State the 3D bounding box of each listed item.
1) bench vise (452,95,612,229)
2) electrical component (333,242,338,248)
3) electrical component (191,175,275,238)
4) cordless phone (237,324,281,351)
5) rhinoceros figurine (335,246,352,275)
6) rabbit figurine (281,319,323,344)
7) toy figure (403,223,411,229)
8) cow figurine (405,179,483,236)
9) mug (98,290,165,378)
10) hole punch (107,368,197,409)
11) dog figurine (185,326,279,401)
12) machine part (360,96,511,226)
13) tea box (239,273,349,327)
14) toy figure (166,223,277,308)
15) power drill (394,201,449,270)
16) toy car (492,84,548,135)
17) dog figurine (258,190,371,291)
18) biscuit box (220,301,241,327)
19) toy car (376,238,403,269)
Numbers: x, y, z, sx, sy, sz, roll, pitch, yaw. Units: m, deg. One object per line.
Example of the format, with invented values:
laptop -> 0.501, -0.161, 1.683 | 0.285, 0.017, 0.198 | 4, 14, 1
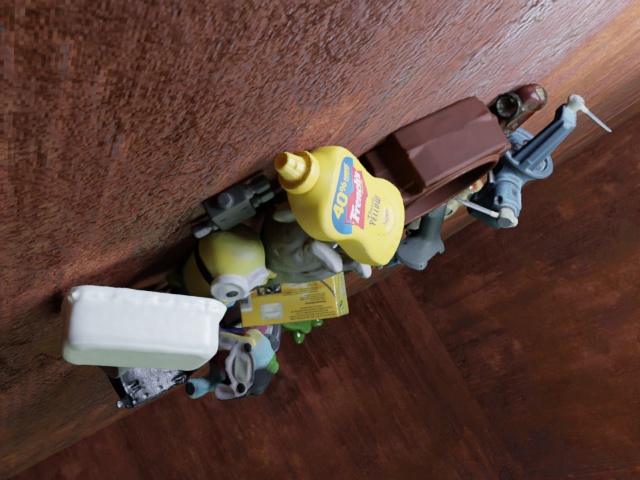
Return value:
bench vise -> 0.341, -0.134, 0.892 | 0.240, 0.129, 0.224 | -53, -178, 46
electrical component -> -0.002, -0.003, 0.875 | 0.078, 0.045, 0.102 | -33, 170, 25
electrical component -> -0.090, -0.032, 0.537 | 0.094, 0.021, 0.063 | -29, 170, -2
cordless phone -> -0.163, 0.194, 1.182 | 0.147, 0.088, 0.184 | 11, 169, -9
rhinoceros figurine -> 0.017, 0.062, 1.179 | 0.112, 0.073, 0.190 | -34, 169, 16
rabbit figurine -> -0.061, 0.156, 1.273 | 0.121, 0.159, 0.170 | -39, -173, -9
toy figure -> 0.106, -0.027, 1.043 | 0.154, 0.058, 0.064 | -21, 161, -22
cow figurine -> 0.262, -0.082, 1.160 | 0.195, 0.085, 0.127 | -29, 176, 0
mug -> -0.238, 0.117, 0.687 | 0.107, 0.081, 0.109 | -34, 168, -38
hole punch -> -0.301, 0.215, 0.915 | 0.142, 0.115, 0.092 | -22, 175, -39
dog figurine -> -0.126, 0.197, 0.942 | 0.192, 0.108, 0.219 | -6, 179, 25
machine part -> 0.141, -0.091, 0.734 | 0.201, 0.087, 0.201 | -25, 170, -19
tea box -> -0.046, 0.086, 0.886 | 0.170, 0.098, 0.068 | -7, 176, 16
toy figure -> -0.127, 0.040, 0.633 | 0.082, 0.089, 0.180 | -39, -174, -35
power drill -> 0.190, -0.048, 0.968 | 0.232, 0.086, 0.207 | -34, 141, -38
toy car -> 0.257, -0.162, 0.821 | 0.089, 0.053, 0.202 | -26, 169, -41
dog figurine -> -0.055, 0.006, 0.661 | 0.191, 0.121, 0.172 | -16, 144, 30
biscuit box -> -0.202, 0.152, 1.024 | 0.203, 0.059, 0.062 | -30, 170, 1
toy car -> 0.127, 0.006, 1.185 | 0.103, 0.109, 0.161 | -8, -178, 1
